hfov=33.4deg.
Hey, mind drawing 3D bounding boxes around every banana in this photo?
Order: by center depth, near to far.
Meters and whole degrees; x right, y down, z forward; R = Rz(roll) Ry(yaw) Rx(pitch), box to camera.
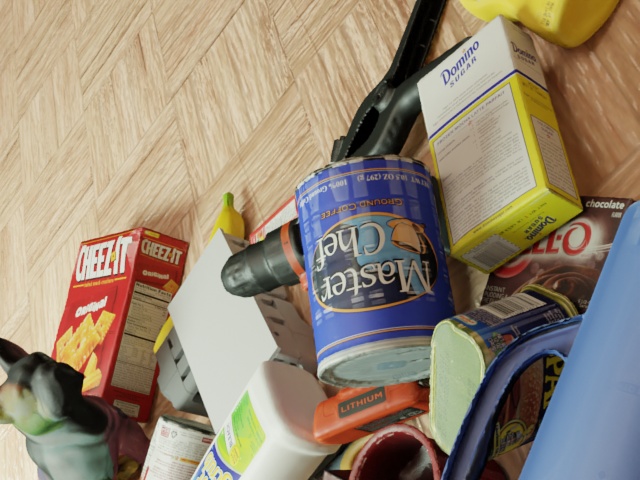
[{"bbox_3d":[-0.124,0.048,1.137,0.198,0.037,0.070,-63,16,6],"label":"banana"}]

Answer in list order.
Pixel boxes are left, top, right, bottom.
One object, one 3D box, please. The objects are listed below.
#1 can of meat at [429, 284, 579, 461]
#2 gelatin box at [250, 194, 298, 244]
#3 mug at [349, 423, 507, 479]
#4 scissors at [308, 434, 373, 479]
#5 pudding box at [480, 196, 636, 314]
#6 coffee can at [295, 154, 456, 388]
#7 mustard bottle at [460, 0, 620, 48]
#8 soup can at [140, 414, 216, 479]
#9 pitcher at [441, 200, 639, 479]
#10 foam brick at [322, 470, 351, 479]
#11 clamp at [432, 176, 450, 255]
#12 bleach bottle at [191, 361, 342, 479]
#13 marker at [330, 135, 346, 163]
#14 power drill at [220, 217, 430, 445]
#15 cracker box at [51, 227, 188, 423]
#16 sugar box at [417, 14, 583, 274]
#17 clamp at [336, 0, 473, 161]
[{"bbox_3d":[0.120,0.089,0.699,0.058,0.083,0.102,27,125,51],"label":"can of meat"},{"bbox_3d":[-0.006,0.001,0.947,0.073,0.089,0.030,-40,42,37],"label":"gelatin box"},{"bbox_3d":[0.077,0.193,0.741,0.093,0.081,0.117,-18,59,49],"label":"mug"},{"bbox_3d":[0.001,0.208,0.897,0.202,0.016,0.096,-57,36,17],"label":"scissors"},{"bbox_3d":[0.171,0.015,0.741,0.114,0.039,0.090,8,78,54],"label":"pudding box"},{"bbox_3d":[0.040,0.024,0.760,0.103,0.102,0.140,-29,60,43],"label":"coffee can"},{"bbox_3d":[0.160,-0.220,0.860,0.096,0.058,0.192,-61,35,7],"label":"mustard bottle"},{"bbox_3d":[-0.137,0.226,1.031,0.069,0.068,0.102,7,79,55],"label":"soup can"},{"bbox_3d":[0.180,0.101,0.603,0.243,0.149,0.145,-70,18,-7],"label":"pitcher"},{"bbox_3d":[0.030,0.218,0.807,0.051,0.052,0.078,14,94,50],"label":"foam brick"},{"bbox_3d":[0.120,-0.050,0.847,0.120,0.039,0.171,-58,34,28],"label":"clamp"},{"bbox_3d":[-0.078,0.228,0.928,0.251,0.068,0.103,-57,31,21],"label":"bleach bottle"},{"bbox_3d":[0.008,-0.041,1.012,0.020,0.020,0.121,3,76,54],"label":"marker"},{"bbox_3d":[0.012,0.063,0.855,0.185,0.057,0.188,-25,68,24],"label":"power drill"},{"bbox_3d":[-0.243,0.101,1.238,0.164,0.072,0.213,-10,65,51],"label":"cracker box"},{"bbox_3d":[0.127,-0.072,0.783,0.093,0.048,0.176,-37,40,35],"label":"sugar box"},{"bbox_3d":[0.072,-0.122,0.936,0.210,0.036,0.164,-59,22,18],"label":"clamp"}]
